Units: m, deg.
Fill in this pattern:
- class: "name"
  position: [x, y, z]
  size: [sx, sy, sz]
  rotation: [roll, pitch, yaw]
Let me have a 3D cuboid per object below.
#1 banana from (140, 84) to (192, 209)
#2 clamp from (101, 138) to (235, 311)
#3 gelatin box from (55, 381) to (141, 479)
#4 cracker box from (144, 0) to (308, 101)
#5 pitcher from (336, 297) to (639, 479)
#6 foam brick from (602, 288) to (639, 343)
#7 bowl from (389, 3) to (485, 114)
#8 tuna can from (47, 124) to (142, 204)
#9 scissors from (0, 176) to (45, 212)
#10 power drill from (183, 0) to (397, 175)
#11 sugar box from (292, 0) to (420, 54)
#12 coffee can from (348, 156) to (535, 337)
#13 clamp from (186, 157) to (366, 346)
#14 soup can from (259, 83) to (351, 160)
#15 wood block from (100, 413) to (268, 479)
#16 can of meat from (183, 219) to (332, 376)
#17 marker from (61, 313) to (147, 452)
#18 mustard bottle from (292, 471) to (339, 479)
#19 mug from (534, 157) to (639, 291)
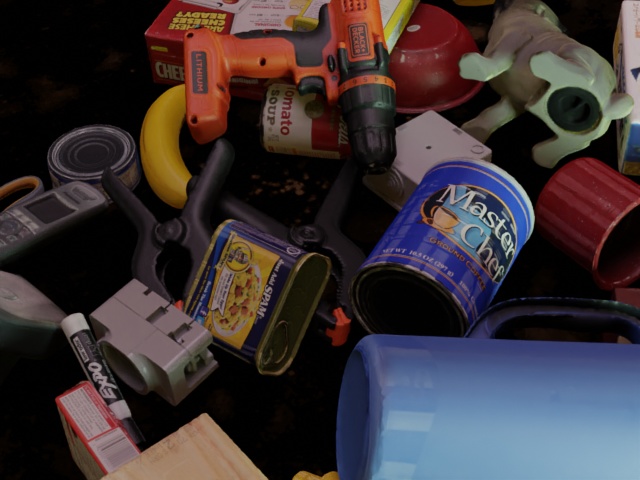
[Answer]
- class: "banana"
  position: [-0.141, -0.090, 1.029]
  size: [0.069, 0.037, 0.198]
  rotation: [13, 40, -28]
- class: "clamp"
  position: [-0.114, -0.009, 0.900]
  size: [0.120, 0.039, 0.171]
  rotation: [-24, 65, 9]
- class: "gelatin box"
  position: [-0.148, 0.152, 0.746]
  size: [0.030, 0.073, 0.089]
  rotation: [-28, 49, -24]
- class: "cracker box"
  position: [-0.069, -0.241, 1.154]
  size: [0.164, 0.072, 0.213]
  rotation: [11, 46, 14]
- class: "pitcher"
  position: [0.137, 0.116, 0.693]
  size: [0.242, 0.145, 0.149]
  rotation: [6, 8, -9]
- class: "foam brick"
  position: [0.262, 0.074, 0.822]
  size: [0.078, 0.053, 0.051]
  rotation: [4, 44, 7]
- class: "bowl"
  position: [0.097, -0.200, 1.115]
  size: [0.162, 0.055, 0.162]
  rotation: [-2, 44, 1]
- class: "tuna can"
  position: [-0.214, -0.072, 1.011]
  size: [0.086, 0.034, 0.086]
  rotation: [-1, 44, 1]
- class: "scissors"
  position: [-0.298, 0.012, 0.940]
  size: [0.096, 0.016, 0.201]
  rotation: [17, 47, 20]
- class: "power drill"
  position: [-0.026, -0.136, 0.964]
  size: [0.187, 0.057, 0.184]
  rotation: [-7, 69, 3]
- class: "sugar box"
  position: [0.045, -0.239, 1.079]
  size: [0.093, 0.048, 0.176]
  rotation: [20, 45, 10]
- class: "coffee can"
  position: [0.099, 0.014, 0.857]
  size: [0.103, 0.103, 0.140]
  rotation: [19, 48, 21]
- class: "clamp"
  position: [-0.006, 0.001, 0.922]
  size: [0.164, 0.036, 0.210]
  rotation: [-15, 49, -21]
- class: "soup can"
  position: [-0.001, -0.113, 1.019]
  size: [0.102, 0.068, 0.068]
  rotation: [6, 44, 9]
- class: "wood block"
  position: [-0.042, 0.218, 0.660]
  size: [0.090, 0.091, 0.206]
  rotation: [-31, 51, -26]
- class: "can of meat"
  position: [-0.052, 0.043, 0.839]
  size: [0.084, 0.057, 0.102]
  rotation: [24, 92, 26]
- class: "marker"
  position: [-0.162, 0.110, 0.803]
  size: [0.020, 0.020, 0.121]
  rotation: [-24, 68, -21]
- class: "mustard bottle"
  position: [0.059, 0.205, 0.690]
  size: [0.192, 0.058, 0.096]
  rotation: [27, 35, 28]
- class: "mug"
  position: [0.244, -0.017, 0.902]
  size: [0.117, 0.093, 0.082]
  rotation: [4, 28, -41]
